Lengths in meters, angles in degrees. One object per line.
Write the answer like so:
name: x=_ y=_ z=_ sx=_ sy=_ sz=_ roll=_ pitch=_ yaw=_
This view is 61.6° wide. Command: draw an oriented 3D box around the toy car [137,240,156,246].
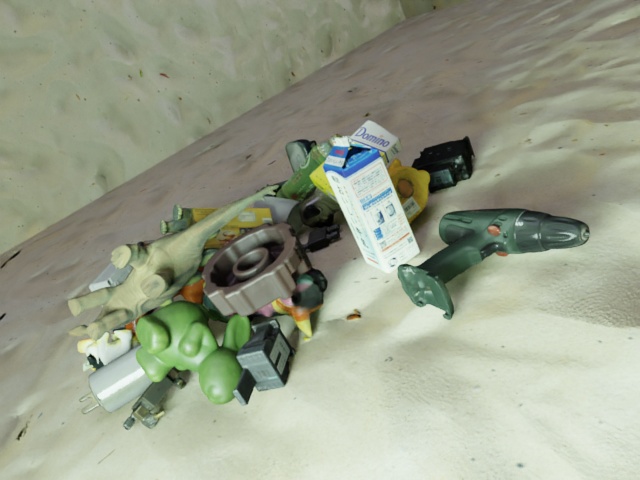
toy car: x=-0.329 y=0.054 z=1.168 sx=0.089 sy=0.202 sz=0.053 roll=2 pitch=66 yaw=5

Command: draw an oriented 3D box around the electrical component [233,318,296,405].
electrical component: x=-0.082 y=0.177 z=0.768 sx=0.048 sy=0.074 sz=0.119 roll=-18 pitch=21 yaw=22

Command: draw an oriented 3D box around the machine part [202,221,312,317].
machine part: x=-0.101 y=0.044 z=0.843 sx=0.179 sy=0.056 sz=0.179 roll=-21 pitch=31 yaw=13

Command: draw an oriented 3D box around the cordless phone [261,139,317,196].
cordless phone: x=-0.082 y=-0.173 z=1.389 sx=0.184 sy=0.146 sz=0.089 roll=-16 pitch=17 yaw=20

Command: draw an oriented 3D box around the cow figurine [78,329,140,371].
cow figurine: x=-0.389 y=0.219 z=1.009 sx=0.167 sy=0.098 sz=0.068 roll=-15 pitch=-14 yaw=33

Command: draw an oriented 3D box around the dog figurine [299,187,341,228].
dog figurine: x=0.028 y=-0.118 z=1.197 sx=0.191 sy=0.121 sz=0.172 roll=-28 pitch=24 yaw=1

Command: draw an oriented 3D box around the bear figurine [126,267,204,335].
bear figurine: x=-0.300 y=0.113 z=1.108 sx=0.196 sy=0.131 sz=0.120 roll=-6 pitch=8 yaw=-13

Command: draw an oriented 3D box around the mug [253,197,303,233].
mug: x=-0.101 y=-0.048 z=1.213 sx=0.107 sy=0.109 sz=0.080 roll=22 pitch=9 yaw=26

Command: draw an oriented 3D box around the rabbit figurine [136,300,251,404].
rabbit figurine: x=-0.176 y=0.179 z=0.824 sx=0.170 sy=0.121 sz=0.159 roll=37 pitch=35 yaw=23

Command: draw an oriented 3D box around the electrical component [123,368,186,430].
electrical component: x=-0.257 y=0.251 z=0.846 sx=0.078 sy=0.045 sz=0.102 roll=-46 pitch=6 yaw=37

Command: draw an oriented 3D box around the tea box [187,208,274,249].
tea box: x=-0.182 y=-0.010 z=1.112 sx=0.169 sy=0.098 sz=0.068 roll=0 pitch=-29 yaw=-25

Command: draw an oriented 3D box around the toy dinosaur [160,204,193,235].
toy dinosaur: x=-0.281 y=-0.014 z=1.317 sx=0.192 sy=0.131 sz=0.405 roll=3 pitch=-2 yaw=-25

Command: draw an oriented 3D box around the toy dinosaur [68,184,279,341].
toy dinosaur: x=-0.270 y=0.047 z=0.934 sx=0.471 sy=0.105 sz=0.198 roll=-34 pitch=-4 yaw=19

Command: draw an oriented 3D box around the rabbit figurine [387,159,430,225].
rabbit figurine: x=0.125 y=-0.088 z=1.049 sx=0.162 sy=0.122 sz=0.173 roll=-51 pitch=12 yaw=-27

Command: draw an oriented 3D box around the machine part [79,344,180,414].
machine part: x=-0.298 y=0.215 z=0.914 sx=0.243 sy=0.079 sz=0.079 roll=-32 pitch=24 yaw=-7

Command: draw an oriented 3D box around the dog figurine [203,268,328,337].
dog figurine: x=-0.090 y=0.099 z=0.902 sx=0.191 sy=0.108 sz=0.219 roll=-32 pitch=27 yaw=-13

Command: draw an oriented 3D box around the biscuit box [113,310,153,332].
biscuit box: x=-0.404 y=0.127 z=1.225 sx=0.063 sy=0.059 sz=0.203 roll=-15 pitch=26 yaw=26

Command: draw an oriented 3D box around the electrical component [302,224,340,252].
electrical component: x=-0.002 y=-0.003 z=1.117 sx=0.094 sy=0.021 sz=0.063 roll=-23 pitch=24 yaw=13

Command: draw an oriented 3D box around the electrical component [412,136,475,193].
electrical component: x=0.254 y=-0.153 z=1.111 sx=0.115 sy=0.058 sz=0.134 roll=-16 pitch=26 yaw=29

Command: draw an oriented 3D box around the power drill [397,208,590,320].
power drill: x=0.225 y=0.020 z=0.762 sx=0.207 sy=0.085 sz=0.232 roll=-40 pitch=25 yaw=-18
